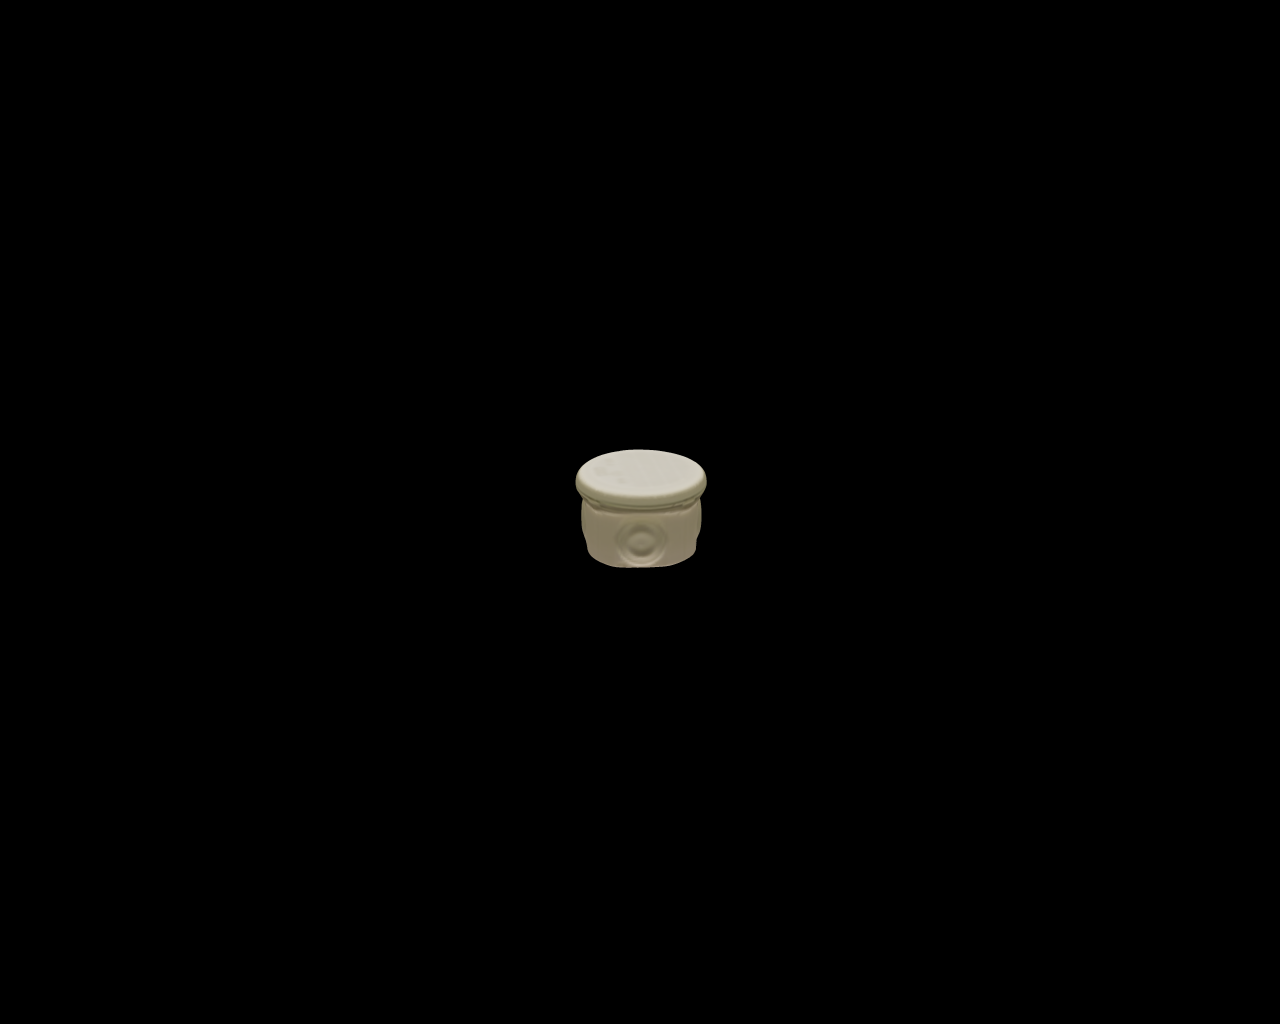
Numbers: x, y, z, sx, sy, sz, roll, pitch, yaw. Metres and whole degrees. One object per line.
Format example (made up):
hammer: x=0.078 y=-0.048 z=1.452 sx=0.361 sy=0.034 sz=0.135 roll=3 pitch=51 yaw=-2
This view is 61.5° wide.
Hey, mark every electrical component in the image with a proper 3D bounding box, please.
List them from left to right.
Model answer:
electrical component: x=0.001 y=-0.003 z=0.650 sx=0.080 sy=0.050 sz=0.080 roll=0 pitch=24 yaw=0
